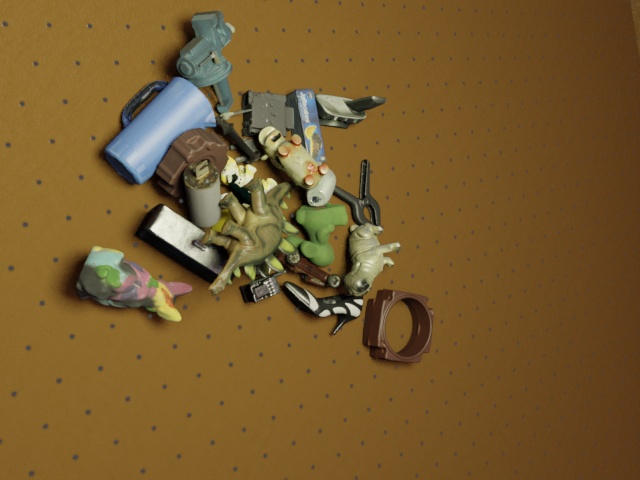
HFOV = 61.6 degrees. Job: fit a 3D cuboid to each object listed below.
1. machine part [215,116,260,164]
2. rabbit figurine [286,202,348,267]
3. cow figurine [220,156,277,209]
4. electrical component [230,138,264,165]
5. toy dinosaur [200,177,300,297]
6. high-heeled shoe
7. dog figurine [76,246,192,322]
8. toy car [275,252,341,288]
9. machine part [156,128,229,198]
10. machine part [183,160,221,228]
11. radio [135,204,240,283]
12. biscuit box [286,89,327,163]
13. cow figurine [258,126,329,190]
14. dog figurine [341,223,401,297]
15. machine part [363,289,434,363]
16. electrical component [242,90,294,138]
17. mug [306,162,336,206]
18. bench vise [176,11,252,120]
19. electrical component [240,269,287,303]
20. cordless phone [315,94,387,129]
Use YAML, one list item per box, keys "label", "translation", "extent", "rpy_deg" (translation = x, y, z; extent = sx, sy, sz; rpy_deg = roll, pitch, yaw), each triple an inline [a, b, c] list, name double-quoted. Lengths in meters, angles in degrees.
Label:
- label: "machine part"
  translation: [-0.203, -0.248, 1.311]
  extent: [0.039, 0.084, 0.138]
  rpy_deg: [-43, 105, 0]
- label: "rabbit figurine"
  translation: [-0.003, -0.004, 1.417]
  extent: [0.159, 0.121, 0.170]
  rpy_deg: [-19, 111, -38]
- label: "cow figurine"
  translation: [-0.195, -0.138, 1.336]
  extent: [0.167, 0.068, 0.098]
  rpy_deg: [30, 77, -28]
- label: "electrical component"
  translation: [-0.184, -0.228, 1.374]
  extent: [0.094, 0.021, 0.063]
  rpy_deg: [-21, 97, -30]
- label: "toy dinosaur"
  translation: [-0.135, -0.034, 1.224]
  extent: [0.198, 0.105, 0.471]
  rpy_deg: [55, 37, -27]
- label: "high-heeled shoe"
  translation: [0.019, 0.146, 1.436]
  extent: [0.248, 0.086, 0.145]
  rpy_deg: [47, 67, -29]
- label: "dog figurine"
  translation: [-0.387, 0.100, 1.143]
  extent: [0.219, 0.191, 0.108]
  rpy_deg: [19, 70, -13]
- label: "toy car"
  translation: [-0.033, 0.080, 1.405]
  extent: [0.202, 0.089, 0.053]
  rpy_deg: [33, 72, -27]
- label: "machine part"
  translation: [-0.284, -0.170, 1.219]
  extent: [0.056, 0.179, 0.179]
  rpy_deg: [43, 61, 15]
- label: "machine part"
  translation: [-0.262, -0.098, 1.207]
  extent: [0.079, 0.243, 0.079]
  rpy_deg: [3, 64, -7]
- label: "radio"
  translation: [-0.298, 0.015, 1.222]
  extent: [0.229, 0.131, 0.073]
  rpy_deg: [38, 68, -23]
- label: "biscuit box"
  translation: [-0.039, -0.300, 1.445]
  extent: [0.059, 0.063, 0.202]
  rpy_deg: [-13, 94, -33]
- label: "cow figurine"
  translation: [-0.075, -0.204, 1.328]
  extent: [0.195, 0.127, 0.085]
  rpy_deg: [45, 71, 0]
- label: "dog figurine"
  translation: [0.102, 0.051, 1.458]
  extent: [0.190, 0.173, 0.121]
  rpy_deg: [-35, 144, -34]
- label: "machine part"
  translation: [0.231, 0.250, 1.557]
  extent: [0.201, 0.087, 0.201]
  rpy_deg: [14, 78, -30]
- label: "electrical component"
  translation: [-0.133, -0.320, 1.392]
  extent: [0.134, 0.058, 0.114]
  rpy_deg: [-1, 89, -31]
- label: "mug"
  translation: [-0.001, -0.144, 1.409]
  extent: [0.081, 0.107, 0.109]
  rpy_deg: [5, 127, 4]
- label: "bench vise"
  translation: [-0.252, -0.407, 1.283]
  extent: [0.224, 0.129, 0.240]
  rpy_deg: [-79, 160, -46]
- label: "electrical component"
  translation: [-0.134, 0.115, 1.351]
  extent: [0.119, 0.075, 0.047]
  rpy_deg: [-22, 98, -34]
- label: "cordless phone"
  translation: [0.079, -0.361, 1.450]
  extent: [0.146, 0.184, 0.088]
  rpy_deg: [0, 91, -32]
